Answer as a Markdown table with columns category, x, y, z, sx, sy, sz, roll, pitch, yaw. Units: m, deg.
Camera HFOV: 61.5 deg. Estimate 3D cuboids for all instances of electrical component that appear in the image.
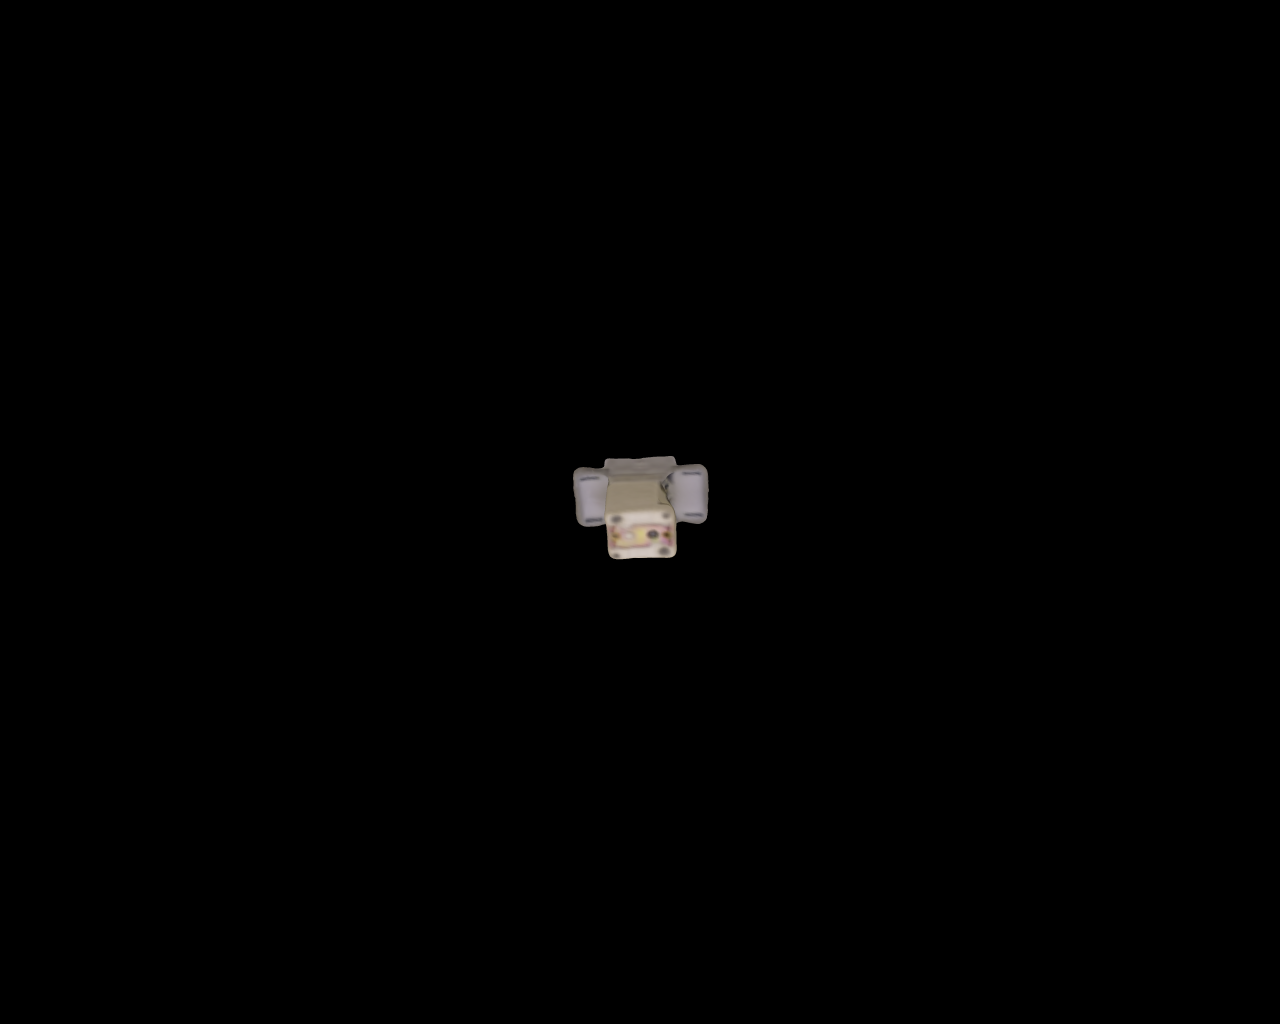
| category | x | y | z | sx | sy | sz | roll | pitch | yaw |
| --- | --- | --- | --- | --- | --- | --- | --- | --- | --- |
| electrical component | 0.001 | -0.003 | 0.650 | 0.081 | 0.042 | 0.064 | -3 | 35 | 2 |
